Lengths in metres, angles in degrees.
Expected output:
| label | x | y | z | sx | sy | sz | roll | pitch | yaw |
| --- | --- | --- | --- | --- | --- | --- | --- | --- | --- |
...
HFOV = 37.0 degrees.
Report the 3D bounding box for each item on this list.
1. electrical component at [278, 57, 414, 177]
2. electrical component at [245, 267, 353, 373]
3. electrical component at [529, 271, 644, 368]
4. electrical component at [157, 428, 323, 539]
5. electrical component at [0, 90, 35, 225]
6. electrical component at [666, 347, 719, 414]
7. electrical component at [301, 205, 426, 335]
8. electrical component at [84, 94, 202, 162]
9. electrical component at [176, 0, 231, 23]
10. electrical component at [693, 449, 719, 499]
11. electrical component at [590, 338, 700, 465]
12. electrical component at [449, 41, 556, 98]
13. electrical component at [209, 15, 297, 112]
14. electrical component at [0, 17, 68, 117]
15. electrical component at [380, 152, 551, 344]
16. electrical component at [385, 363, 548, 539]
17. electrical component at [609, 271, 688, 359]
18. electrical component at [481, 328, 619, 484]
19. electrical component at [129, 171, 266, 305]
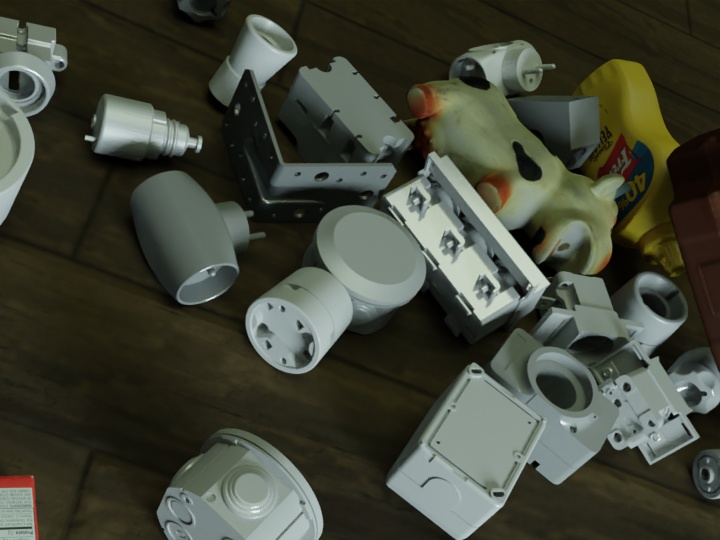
| label | x | y | z | sx | sy | sz | roll | pitch | yaw |
| --- | --- | --- | --- | --- | --- | --- | --- | --- | --- |
| electrical component | -0.013 | -0.105 | 0.808 | 0.050 | 0.055 | 0.089 | -26 | 69 | -41 |
| electrical component | -0.037 | 0.030 | 0.684 | 0.055 | 0.055 | 0.047 | 40 | 41 | 6 |
| electrical component | 0.163 | 0.037 | 0.800 | 0.081 | 0.042 | 0.063 | 10 | 48 | -23 |
| electrical component | -0.064 | 0.128 | 0.569 | 0.080 | 0.080 | 0.051 | 42 | 50 | 8 |
| electrical component | -0.252 | -0.062 | 0.632 | 0.108 | 0.060 | 0.108 | 16 | 48 | -18 |
| electrical component | 0.261 | 0.079 | 0.819 | 0.043 | 0.043 | 0.062 | 45 | 44 | 10 |
| electrical component | 0.000 | 0.000 | 0.731 | 0.080 | 0.051 | 0.080 | 16 | 48 | -18 |
| electrical component | -0.147 | -0.093 | 0.732 | 0.078 | 0.040 | 0.040 | 10 | 50 | -23 |
| electrical component | -0.124 | -0.230 | 0.857 | 0.043 | 0.043 | 0.062 | 13 | 47 | -20 |
| electrical component | 0.274 | 0.145 | 0.775 | 0.065 | 0.044 | 0.044 | 1 | 54 | -23 |
| electrical component | 0.194 | 0.095 | 0.755 | 0.064 | 0.042 | 0.081 | -9 | 64 | -54 |
| electrical component | 0.132 | -0.174 | 0.936 | 0.077 | 0.079 | 0.044 | -24 | 111 | -41 |
| electrical component | -0.082 | -0.150 | 0.798 | 0.044 | 0.065 | 0.044 | 31 | 30 | -20 |
| electrical component | -0.229 | -0.135 | 0.718 | 0.066 | 0.048 | 0.055 | 8 | 43 | -24 |
| electrical component | 0.070 | -0.013 | 0.771 | 0.063 | 0.078 | 0.121 | -30 | 71 | -19 |
| electrical component | 0.067 | 0.110 | 0.671 | 0.062 | 0.061 | 0.096 | 38 | 45 | 3 |
| electrical component | 0.219 | 0.034 | 0.830 | 0.055 | 0.047 | 0.055 | 16 | 48 | -18 |
| electrical component | 0.122 | 0.089 | 0.723 | 0.089 | 0.055 | 0.050 | 40 | 45 | 5 |
| electrical component | -0.099 | -0.024 | 0.700 | 0.079 | 0.043 | 0.077 | -12 | 61 | -36 |
